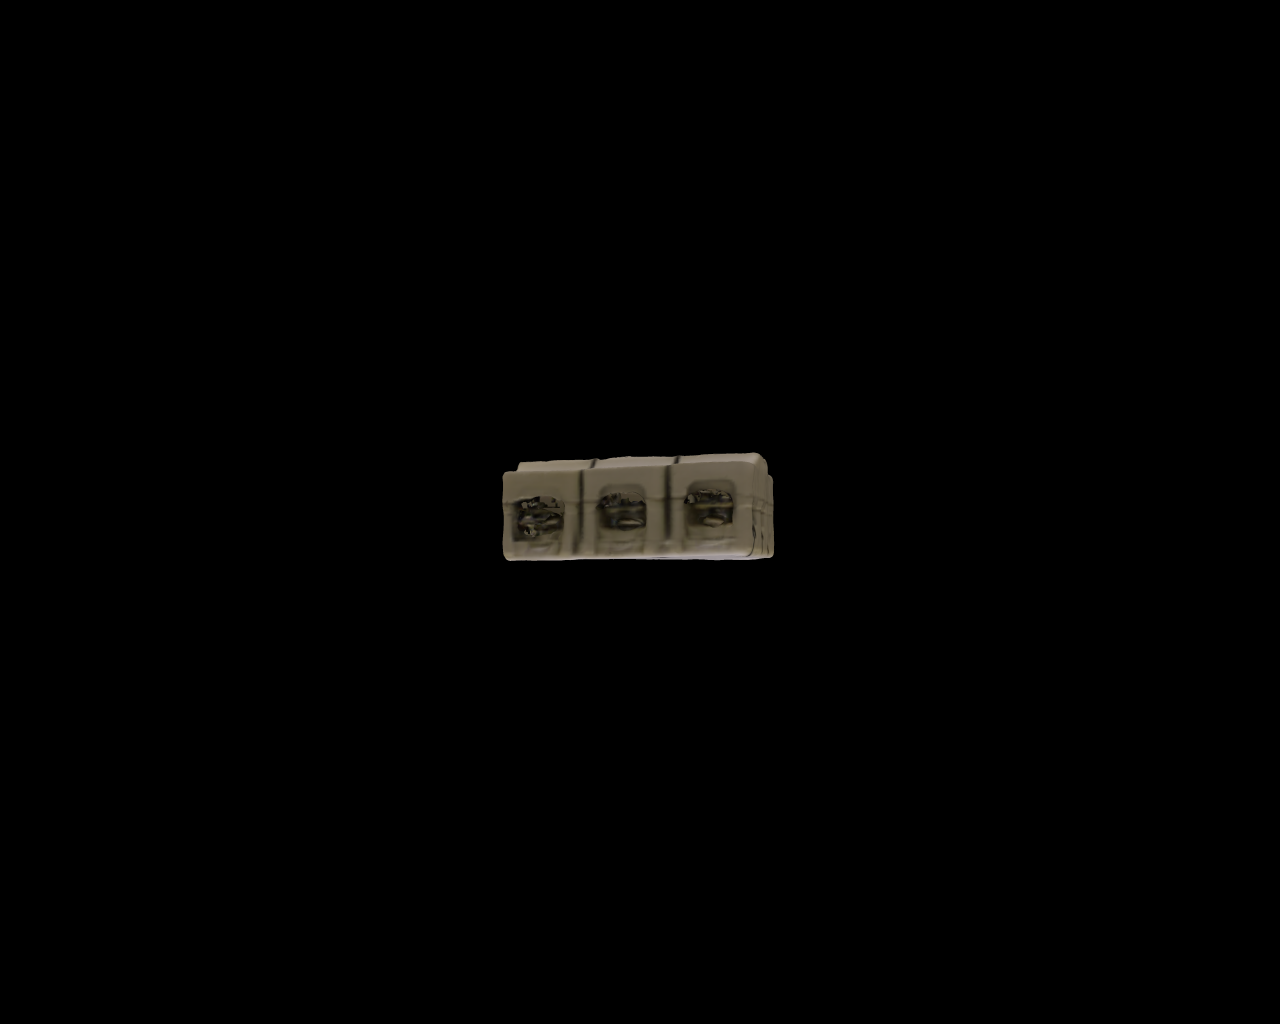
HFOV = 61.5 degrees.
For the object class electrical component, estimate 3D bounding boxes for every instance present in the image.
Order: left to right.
[{"bbox_3d":[0.001,-0.003,0.650,0.150,0.061,0.089,-1,-3,15],"label":"electrical component"}]
